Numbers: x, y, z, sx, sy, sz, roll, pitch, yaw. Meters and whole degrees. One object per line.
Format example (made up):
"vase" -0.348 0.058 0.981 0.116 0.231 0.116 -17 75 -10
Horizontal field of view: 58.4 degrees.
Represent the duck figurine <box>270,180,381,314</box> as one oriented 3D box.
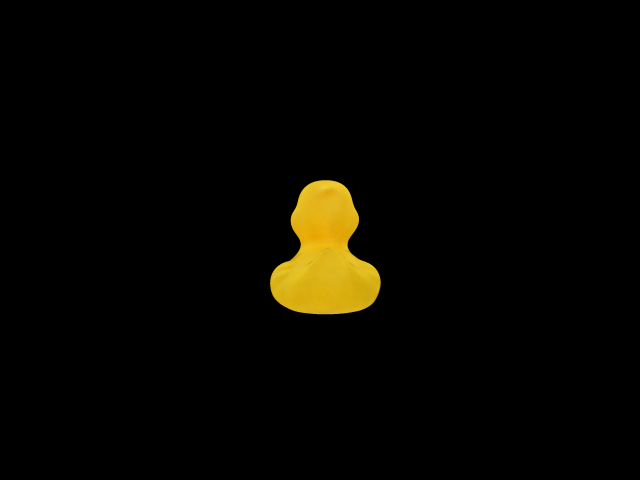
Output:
"duck figurine" 0.004 0.001 0.400 0.077 0.086 0.104 0 7 -3
